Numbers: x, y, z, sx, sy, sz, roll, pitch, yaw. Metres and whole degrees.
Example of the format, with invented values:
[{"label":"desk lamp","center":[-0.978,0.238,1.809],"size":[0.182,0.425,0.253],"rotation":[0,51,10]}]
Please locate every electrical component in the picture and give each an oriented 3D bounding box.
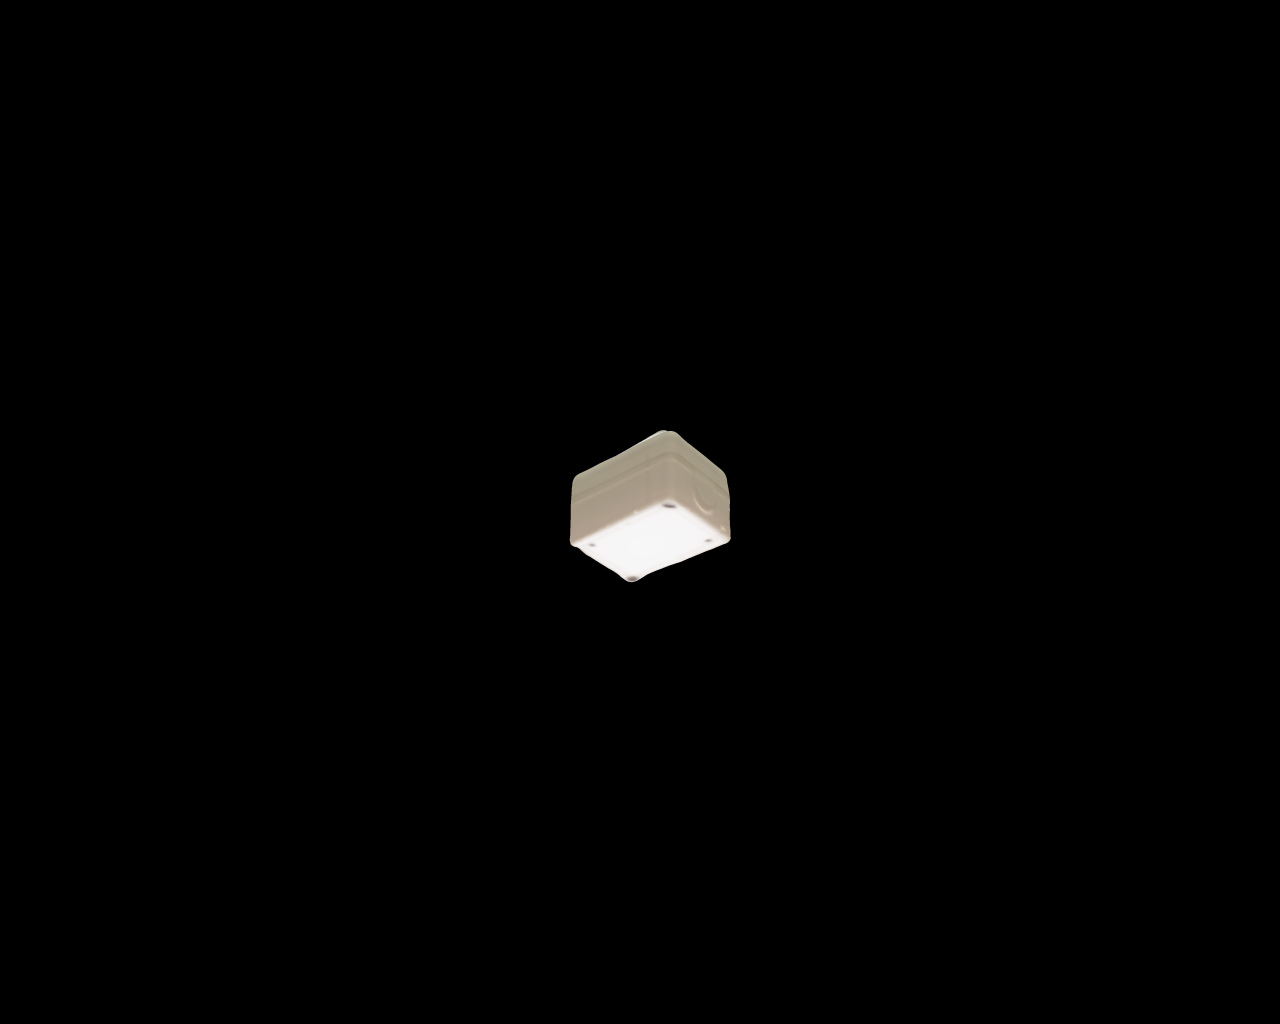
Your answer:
[{"label":"electrical component","center":[0.001,-0.003,0.650],"size":[0.096,0.061,0.061],"rotation":[-24,-41,31]}]
